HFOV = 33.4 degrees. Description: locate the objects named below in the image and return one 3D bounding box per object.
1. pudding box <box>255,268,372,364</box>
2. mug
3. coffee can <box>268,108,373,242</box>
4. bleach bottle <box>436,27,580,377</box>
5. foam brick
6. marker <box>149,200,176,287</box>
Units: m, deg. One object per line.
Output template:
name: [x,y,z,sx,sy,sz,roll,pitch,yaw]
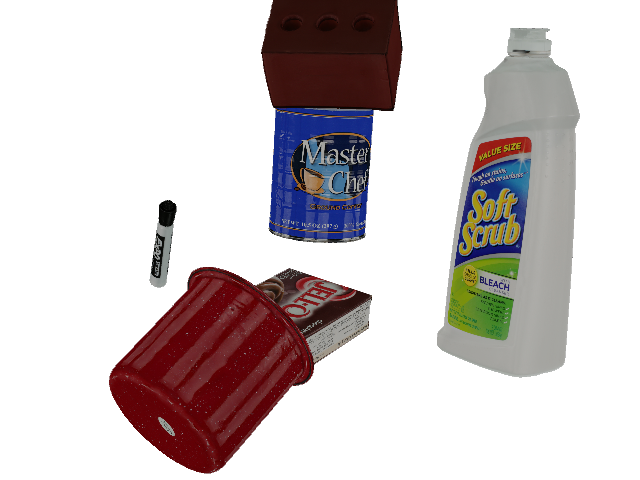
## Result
pudding box: [-0.022,0.067,0.918,0.090,0.039,0.113,16,27,30]
mug: [-0.070,0.078,0.613,0.081,0.093,0.117,-48,13,-30]
coffee can: [0.001,-0.077,1.102,0.103,0.140,0.103,3,12,-1]
bleach bottle: [0.143,-0.031,0.798,0.067,0.251,0.103,-8,16,-36]
foam brick: [0.008,-0.115,0.650,0.078,0.053,0.051,2,-32,12]
marker: [-0.171,0.003,1.163,0.020,0.121,0.020,8,43,-8]
